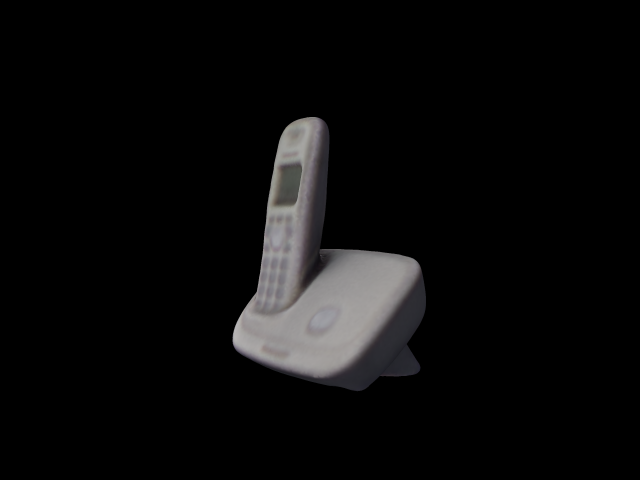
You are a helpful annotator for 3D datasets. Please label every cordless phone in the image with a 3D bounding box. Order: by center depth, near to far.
[{"bbox_3d":[0.004,0.001,0.400,0.094,0.185,0.147,-2,3,-40],"label":"cordless phone"}]
